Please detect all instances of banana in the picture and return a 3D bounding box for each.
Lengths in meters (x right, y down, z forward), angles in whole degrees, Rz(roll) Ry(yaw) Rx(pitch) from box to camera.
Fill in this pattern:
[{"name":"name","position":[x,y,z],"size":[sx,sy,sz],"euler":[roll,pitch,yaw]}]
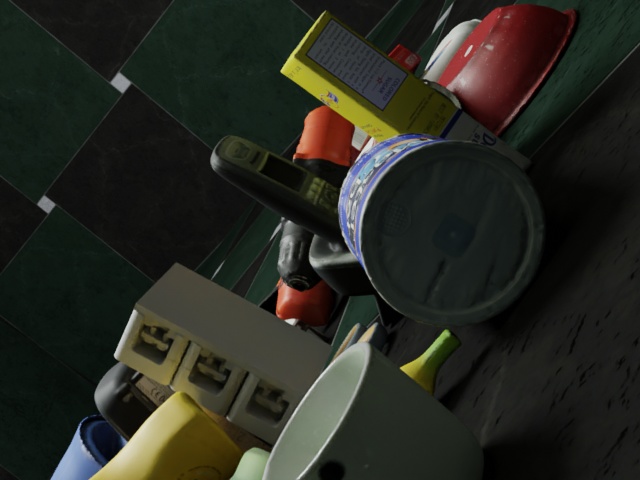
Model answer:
[{"name":"banana","position":[0.024,0.111,0.655],"size":[0.069,0.037,0.198],"euler":[-39,-1,-31]}]

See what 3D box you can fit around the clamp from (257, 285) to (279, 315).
[{"name":"clamp","position":[-0.011,0.041,1.117],"size":[0.120,0.039,0.171],"euler":[-15,28,48]}]

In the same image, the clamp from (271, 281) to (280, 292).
[{"name":"clamp","position":[-0.075,0.121,1.181],"size":[0.165,0.036,0.209],"euler":[-40,15,34]}]

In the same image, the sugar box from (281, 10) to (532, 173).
[{"name":"sugar box","position":[0.058,-0.088,0.757],"size":[0.048,0.176,0.093],"euler":[-53,7,-2]}]

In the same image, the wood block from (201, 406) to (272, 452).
[{"name":"wood block","position":[-0.134,0.234,0.879],"size":[0.206,0.090,0.091],"euler":[-56,9,-10]}]

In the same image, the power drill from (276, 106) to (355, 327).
[{"name":"power drill","position":[-0.006,0.001,0.957],"size":[0.188,0.057,0.184],"euler":[98,-176,-56]}]

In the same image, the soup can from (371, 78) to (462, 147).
[{"name":"soup can","position":[0.075,-0.076,0.899],"size":[0.102,0.068,0.068],"euler":[102,-168,-46]}]

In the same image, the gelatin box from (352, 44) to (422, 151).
[{"name":"gelatin box","position":[0.061,-0.141,1.056],"size":[0.073,0.030,0.089],"euler":[-49,-10,-52]}]

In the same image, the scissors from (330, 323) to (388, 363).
[{"name":"scissors","position":[-0.002,0.135,0.770],"size":[0.201,0.016,0.096],"euler":[-60,7,-34]}]

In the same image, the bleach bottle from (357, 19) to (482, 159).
[{"name":"bleach bottle","position":[0.117,-0.141,1.067],"size":[0.103,0.068,0.250],"euler":[-53,4,48]}]

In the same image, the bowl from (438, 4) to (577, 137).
[{"name":"bowl","position":[0.147,-0.146,0.918],"size":[0.162,0.055,0.162],"euler":[-54,8,11]}]

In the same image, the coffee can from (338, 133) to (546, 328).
[{"name":"coffee can","position":[0.068,-0.012,0.645],"size":[0.103,0.102,0.140],"euler":[-55,7,4]}]

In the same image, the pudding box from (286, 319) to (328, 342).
[{"name":"pudding box","position":[-0.050,0.121,0.998],"size":[0.090,0.039,0.114],"euler":[-59,15,-21]}]

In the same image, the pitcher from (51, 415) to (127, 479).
[{"name":"pitcher","position":[-0.252,0.318,1.118],"size":[0.145,0.149,0.243],"euler":[42,104,43]}]

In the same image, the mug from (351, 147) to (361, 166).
[{"name":"mug","position":[0.022,-0.054,1.099],"size":[0.082,0.117,0.093],"euler":[159,109,-68]}]

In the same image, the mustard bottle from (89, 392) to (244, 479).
[{"name":"mustard bottle","position":[-0.144,0.205,0.789],"size":[0.191,0.058,0.096],"euler":[-44,-38,-11]}]
